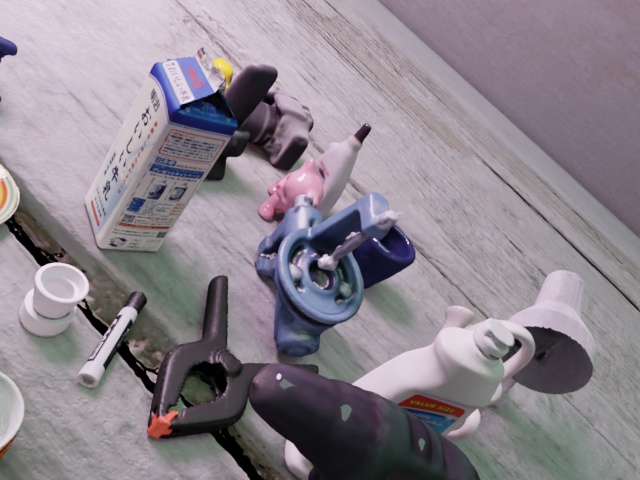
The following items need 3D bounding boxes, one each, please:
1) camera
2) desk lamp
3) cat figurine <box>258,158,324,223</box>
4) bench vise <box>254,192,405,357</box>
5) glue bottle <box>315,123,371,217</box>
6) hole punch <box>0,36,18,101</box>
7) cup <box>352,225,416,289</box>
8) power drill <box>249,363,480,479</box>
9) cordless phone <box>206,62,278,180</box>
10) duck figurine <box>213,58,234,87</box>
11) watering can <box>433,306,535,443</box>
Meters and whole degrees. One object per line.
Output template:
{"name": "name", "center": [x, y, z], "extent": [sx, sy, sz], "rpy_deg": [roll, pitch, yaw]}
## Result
{"name": "camera", "center": [-0.090, -0.209, 0.962], "extent": [0.137, 0.100, 0.143], "rpy_deg": [16, 39, -35]}
{"name": "desk lamp", "center": [0.291, 0.145, 0.819], "extent": [0.118, 0.213, 0.203], "rpy_deg": [40, 31, -1]}
{"name": "cat figurine", "center": [-0.031, -0.076, 0.842], "extent": [0.067, 0.117, 0.128], "rpy_deg": [32, 32, -13]}
{"name": "bench vise", "center": [-0.003, 0.001, 0.676], "extent": [0.122, 0.219, 0.207], "rpy_deg": [7, 44, -43]}
{"name": "glue bottle", "center": [0.025, -0.117, 0.900], "extent": [0.037, 0.173, 0.078], "rpy_deg": [3, 47, -45]}
{"name": "hole punch", "center": [-0.410, -0.216, 0.633], "extent": [0.109, 0.091, 0.101], "rpy_deg": [-8, 55, -51]}
{"name": "cup", "center": [0.069, 0.022, 0.849], "extent": [0.118, 0.094, 0.091], "rpy_deg": [30, 32, -17]}
{"name": "power drill", "center": [0.004, 0.194, 0.451], "extent": [0.230, 0.208, 0.075], "rpy_deg": [25, 34, -24]}
{"name": "cordless phone", "center": [-0.149, -0.176, 0.776], "extent": [0.148, 0.185, 0.094], "rpy_deg": [-8, 55, -51]}
{"name": "duck figurine", "center": [-0.177, -0.263, 0.951], "extent": [0.078, 0.086, 0.104], "rpy_deg": [10, 42, -40]}
{"name": "watering can", "center": [0.169, 0.155, 0.694], "extent": [0.101, 0.193, 0.172], "rpy_deg": [15, 39, -35]}
